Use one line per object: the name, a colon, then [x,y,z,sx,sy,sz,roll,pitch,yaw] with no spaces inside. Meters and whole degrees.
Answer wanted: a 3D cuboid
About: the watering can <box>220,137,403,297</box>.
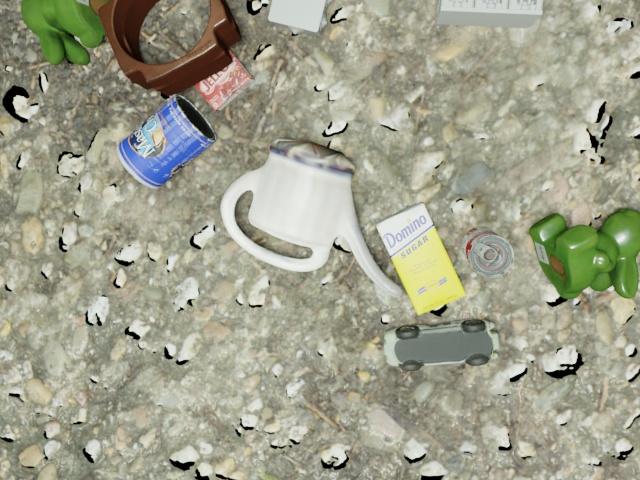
watering can: [0.003,-0.044,0.883,0.348,0.105,0.223,19,99,5]
